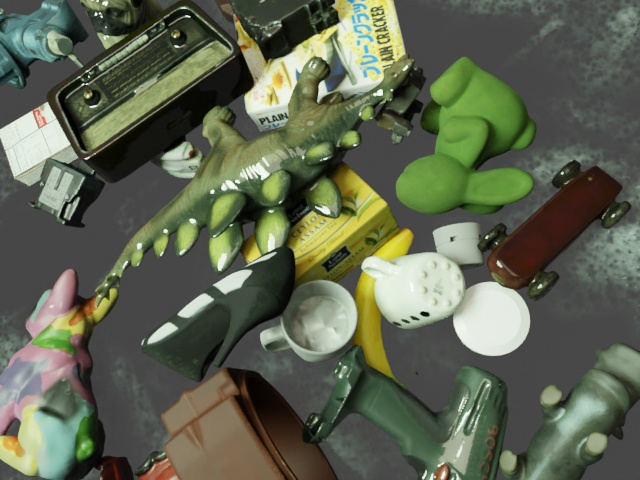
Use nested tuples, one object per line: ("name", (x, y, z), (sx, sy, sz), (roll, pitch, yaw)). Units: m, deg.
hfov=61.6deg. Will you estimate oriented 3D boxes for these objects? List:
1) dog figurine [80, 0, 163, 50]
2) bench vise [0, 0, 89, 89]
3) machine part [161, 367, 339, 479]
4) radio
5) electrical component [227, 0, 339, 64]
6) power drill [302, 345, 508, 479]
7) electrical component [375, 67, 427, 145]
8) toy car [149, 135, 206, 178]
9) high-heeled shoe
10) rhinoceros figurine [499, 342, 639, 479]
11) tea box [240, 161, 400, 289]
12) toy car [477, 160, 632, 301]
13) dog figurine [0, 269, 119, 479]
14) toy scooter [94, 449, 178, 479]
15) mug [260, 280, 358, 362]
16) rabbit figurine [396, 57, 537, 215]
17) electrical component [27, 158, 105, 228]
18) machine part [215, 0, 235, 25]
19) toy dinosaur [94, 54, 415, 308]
("dog figurine", (-0.277, -0.317, 0.733), (0.172, 0.190, 0.121), (30, 82, 18))
("bench vise", (-0.462, -0.257, 0.778), (0.224, 0.128, 0.240), (28, 64, 24))
("machine part", (-0.054, 0.229, 0.539), (0.087, 0.201, 0.201), (-35, 72, -2))
("radio", (-0.212, -0.189, 0.672), (0.229, 0.073, 0.131), (-37, 68, -7))
("electrical component", (-0.057, -0.311, 0.690), (0.115, 0.058, 0.134), (-32, 71, -2))
("power drill", (0.088, 0.221, 0.558), (0.207, 0.086, 0.232), (27, 77, 2))
("electrical component", (0.100, -0.158, 0.637), (0.045, 0.102, 0.078), (36, 120, -4))
("toy car", (-0.244, -0.136, 0.739), (0.202, 0.073, 0.056), (24, 77, 16))
("high-heeled shoe", (-0.121, 0.081, 0.615), (0.086, 0.249, 0.145), (41, 60, -23))
("rhinoceros figurine", (0.266, 0.190, 0.541), (0.073, 0.112, 0.190), (39, 99, 45))
("tea box", (-0.001, -0.002, 0.648), (0.169, 0.068, 0.098), (-41, 54, -1))
("toy car", (0.267, -0.014, 0.611), (0.202, 0.053, 0.089), (-38, 68, -21))
("dog figurine", (-0.308, 0.151, 0.650), (0.192, 0.108, 0.219), (9, 72, 36))
("toy scooter", (-0.194, 0.288, 0.618), (0.184, 0.075, 0.135), (-36, 71, 5))
("mug", (-0.010, 0.105, 0.608), (0.110, 0.107, 0.081), (-23, 67, -6))
("rabbit figurine", (0.165, -0.093, 0.635), (0.159, 0.121, 0.170), (36, 79, 0))
("electrical component", (-0.344, -0.083, 0.750), (0.075, 0.047, 0.119), (29, 93, 15))
("machine part", (-0.083, -0.401, 0.790), (0.179, 0.056, 0.179), (-3, 74, 9))
("toy dinosaur", (-0.091, -0.068, 0.634), (0.471, 0.105, 0.199), (-29, 45, 20))
